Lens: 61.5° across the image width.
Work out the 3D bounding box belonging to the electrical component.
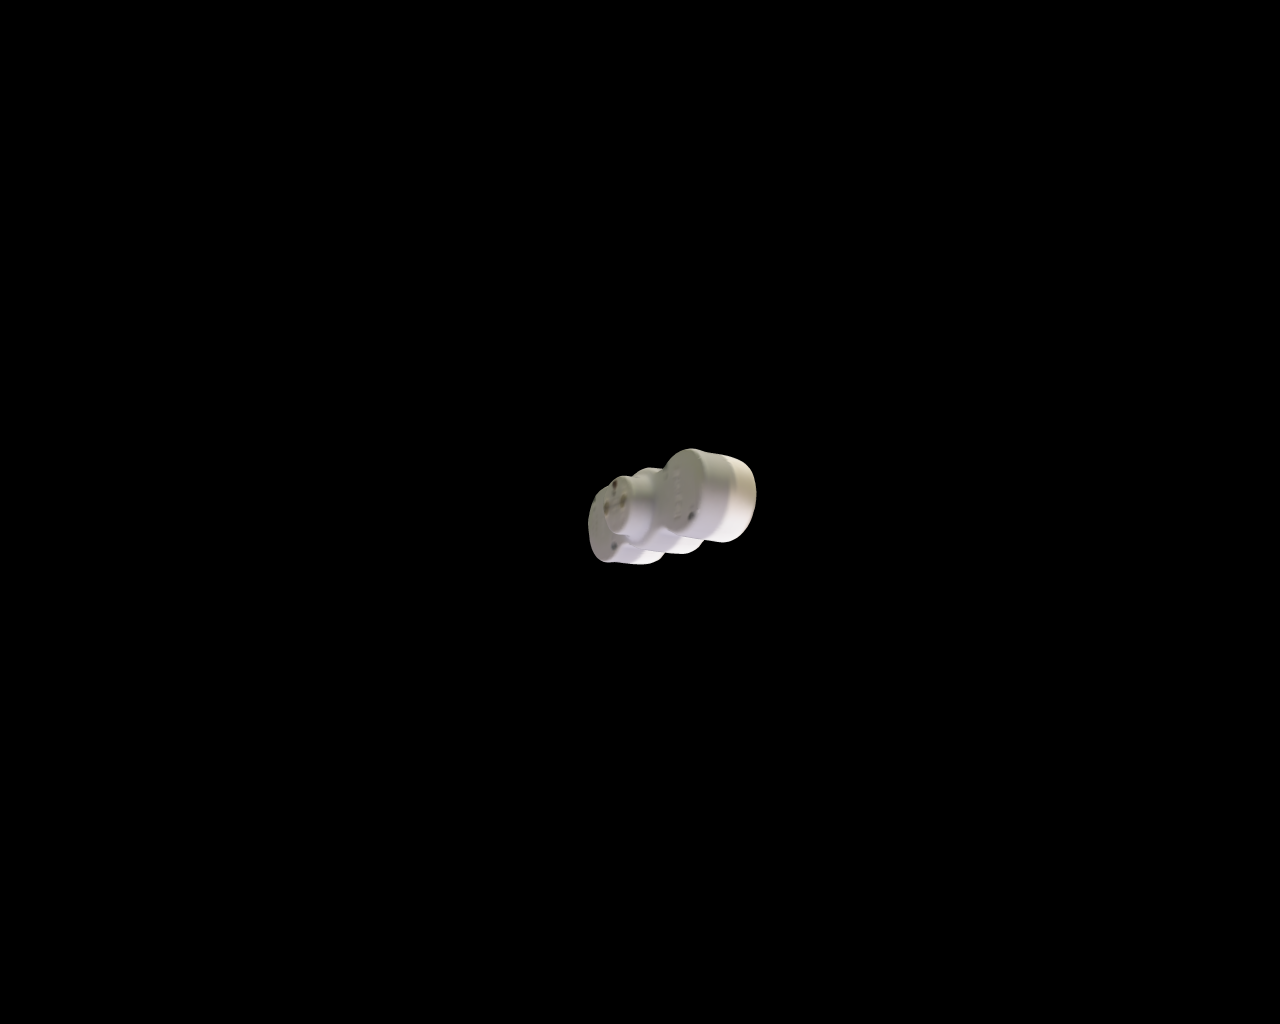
[{"bbox_3d":[0.001,-0.003,0.650,0.074,0.052,0.138,8,-16,-31],"label":"electrical component"}]
